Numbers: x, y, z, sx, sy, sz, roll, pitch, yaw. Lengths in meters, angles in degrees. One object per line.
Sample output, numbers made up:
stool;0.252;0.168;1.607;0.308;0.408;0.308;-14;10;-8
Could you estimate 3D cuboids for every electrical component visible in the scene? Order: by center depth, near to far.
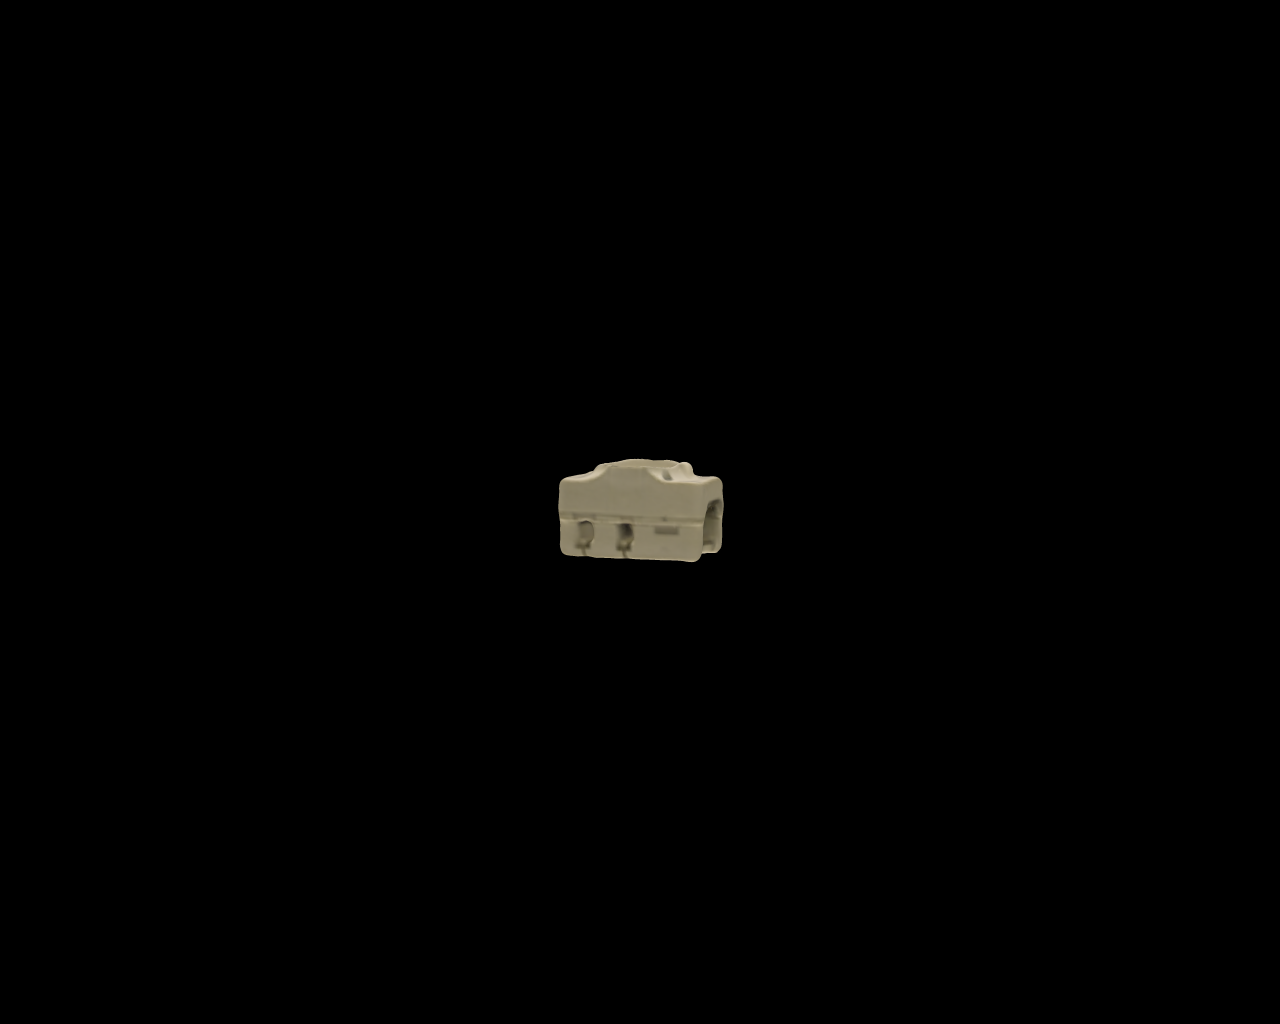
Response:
electrical component;0.001;-0.003;0.650;0.089;0.055;0.050;3;8;22
